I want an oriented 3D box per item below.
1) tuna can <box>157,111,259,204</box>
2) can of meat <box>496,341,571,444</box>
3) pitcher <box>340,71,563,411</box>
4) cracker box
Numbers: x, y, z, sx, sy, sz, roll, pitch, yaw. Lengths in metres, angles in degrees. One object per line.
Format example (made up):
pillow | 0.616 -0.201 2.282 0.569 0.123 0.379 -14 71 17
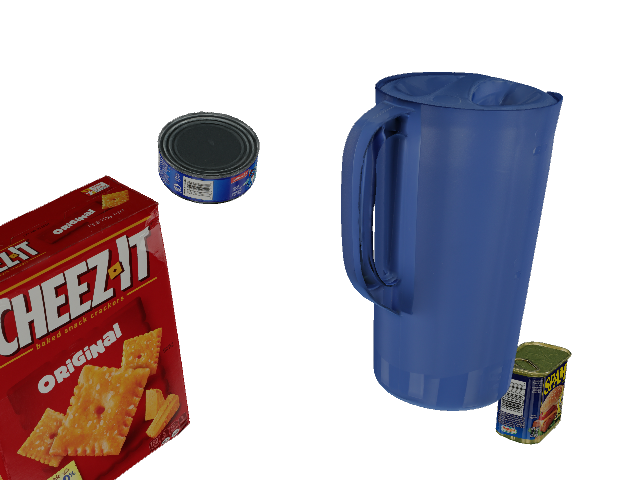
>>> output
tuna can | -0.096 -0.070 0.910 0.086 0.034 0.086 4 44 -5
can of meat | 0.233 0.167 1.174 0.058 0.084 0.101 11 16 30
pitcher | 0.091 0.001 0.794 0.149 0.243 0.145 5 19 5
cracker box | -0.183 0.085 0.775 0.072 0.214 0.163 24 41 36
